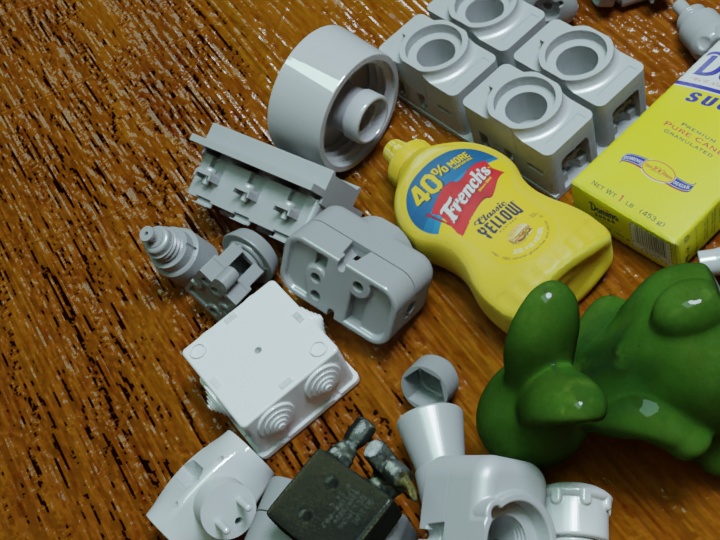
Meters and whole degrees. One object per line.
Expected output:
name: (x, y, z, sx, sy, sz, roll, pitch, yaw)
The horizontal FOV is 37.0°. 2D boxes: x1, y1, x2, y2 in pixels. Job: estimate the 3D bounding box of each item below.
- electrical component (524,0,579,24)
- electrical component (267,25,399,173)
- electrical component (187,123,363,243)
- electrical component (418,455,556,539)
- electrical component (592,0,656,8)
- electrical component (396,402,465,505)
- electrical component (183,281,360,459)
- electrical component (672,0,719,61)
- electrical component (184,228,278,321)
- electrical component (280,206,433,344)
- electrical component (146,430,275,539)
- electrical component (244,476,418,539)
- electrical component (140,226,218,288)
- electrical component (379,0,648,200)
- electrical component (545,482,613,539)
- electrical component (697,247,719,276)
electrical component: (0.160, -0.233, 0.885, 0.048, 0.048, 0.062, 6, 53, 22)
electrical component: (-0.013, -0.127, 0.833, 0.060, 0.108, 0.108, 30, 70, 25)
electrical component: (-0.070, -0.060, 0.828, 0.121, 0.079, 0.063, 24, 89, 30)
electrical component: (0.072, 0.156, 0.618, 0.059, 0.054, 0.095, -15, 64, 55)
electrical component: (0.213, -0.245, 0.867, 0.057, 0.058, 0.078, -17, 54, 3)
electrical component: (0.051, 0.123, 0.681, 0.044, 0.044, 0.065, -16, 58, 7)
electrical component: (-0.064, 0.067, 0.751, 0.100, 0.048, 0.100, -39, 54, -10)
electrical component: (0.260, -0.187, 0.826, 0.035, 0.035, 0.061, -25, 51, 1)
electrical component: (-0.094, 0.002, 0.800, 0.048, 0.066, 0.055, 44, 60, -4)
electrical component: (0.000, 0.000, 0.757, 0.095, 0.053, 0.059, 32, 45, 19)
electrical component: (-0.091, 0.150, 0.694, 0.077, 0.043, 0.079, -45, 21, -14)
electrical component: (-0.020, 0.172, 0.662, 0.095, 0.053, 0.059, 10, 61, 24)
electrical component: (-0.140, -0.013, 0.816, 0.040, 0.078, 0.040, -9, 66, 22)
electrical component: (0.115, -0.150, 0.832, 0.105, 0.060, 0.186, -43, 55, -12)
electrical component: (0.125, 0.158, 0.632, 0.048, 0.048, 0.062, -3, 63, 16)
electrical component: (0.253, -0.008, 0.702, 0.062, 0.043, 0.043, -8, 55, 14)
